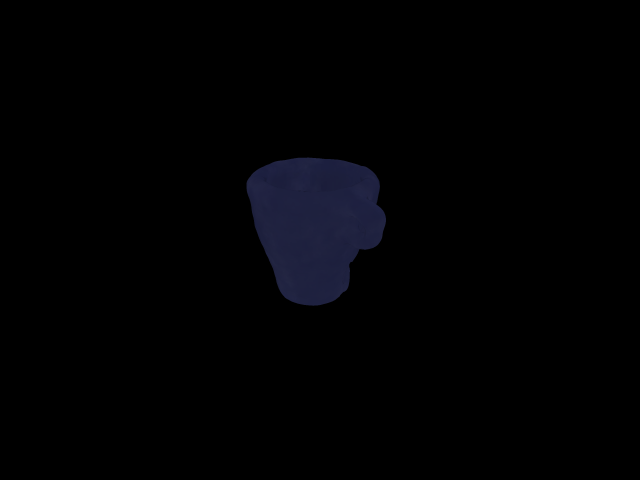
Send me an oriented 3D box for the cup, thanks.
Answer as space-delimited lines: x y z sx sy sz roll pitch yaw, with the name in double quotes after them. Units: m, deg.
0.004 0.001 0.400 0.092 0.095 0.117 -17 29 -32 "cup"
